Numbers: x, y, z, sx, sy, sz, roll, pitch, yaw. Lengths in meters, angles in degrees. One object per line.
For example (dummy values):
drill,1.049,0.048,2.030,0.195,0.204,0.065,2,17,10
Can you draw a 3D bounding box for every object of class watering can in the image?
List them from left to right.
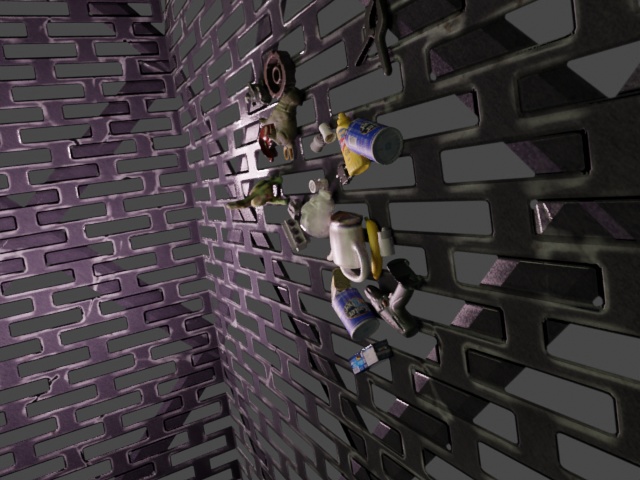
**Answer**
watering can,0.076,0.012,1.678,0.350,0.104,0.222,-154,55,-68

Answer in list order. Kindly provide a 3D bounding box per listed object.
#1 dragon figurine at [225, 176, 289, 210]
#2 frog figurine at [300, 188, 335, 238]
dragon figurine,-0.283,-0.184,2.154,0.411,0.244,0.121,9,114,60
frog figurine,0.005,-0.089,1.763,0.138,0.125,0.156,35,131,8
